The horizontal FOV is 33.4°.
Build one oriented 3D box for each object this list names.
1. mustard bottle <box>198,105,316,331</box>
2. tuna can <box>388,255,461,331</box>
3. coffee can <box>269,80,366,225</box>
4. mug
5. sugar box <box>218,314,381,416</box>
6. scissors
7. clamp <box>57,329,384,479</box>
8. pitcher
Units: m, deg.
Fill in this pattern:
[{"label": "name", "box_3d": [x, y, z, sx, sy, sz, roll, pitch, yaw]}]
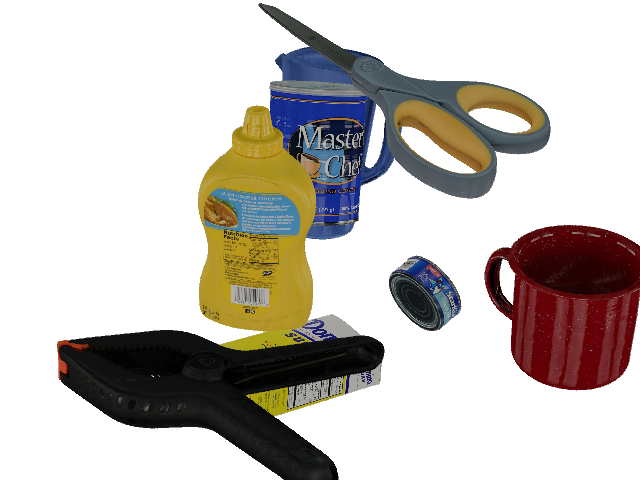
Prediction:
[{"label": "mustard bottle", "box_3d": [-0.053, -0.019, 0.881, 0.096, 0.192, 0.058, 7, 29, 8]}, {"label": "tuna can", "box_3d": [0.119, 0.062, 1.230, 0.033, 0.086, 0.086, -38, 17, -24]}, {"label": "coffee can", "box_3d": [-0.005, -0.094, 1.126, 0.103, 0.140, 0.103, 3, 12, -1]}, {"label": "mug", "box_3d": [0.163, 0.043, 0.731, 0.117, 0.081, 0.093, 21, 38, 34]}, {"label": "sugar box", "box_3d": [-0.035, 0.128, 1.070, 0.175, 0.048, 0.093, -16, 32, -30]}, {"label": "scissors", "box_3d": [0.048, -0.090, 0.586, 0.096, 0.016, 0.202, -15, 44, -20]}, {"label": "clamp", "box_3d": [-0.064, 0.089, 0.682, 0.210, 0.036, 0.164, 11, 23, 17]}, {"label": "pitcher", "box_3d": [0.014, -0.127, 1.411, 0.144, 0.243, 0.149, -2, 23, -19]}]
